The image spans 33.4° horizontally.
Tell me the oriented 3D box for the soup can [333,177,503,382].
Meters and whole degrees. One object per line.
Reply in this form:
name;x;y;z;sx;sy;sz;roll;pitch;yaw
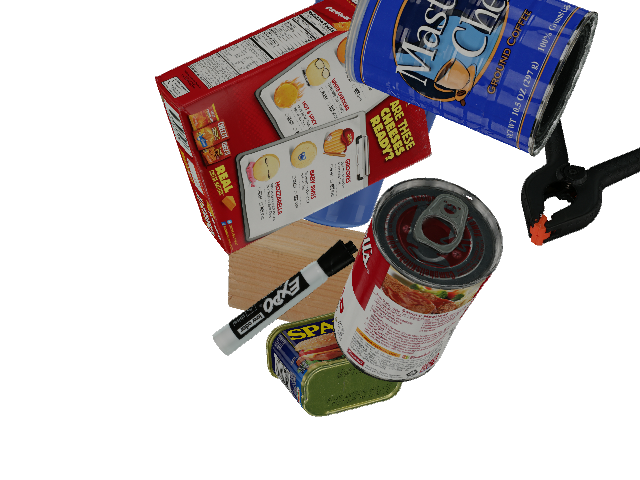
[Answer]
soup can;0.049;0.024;0.573;0.068;0.068;0.102;0;-35;-14

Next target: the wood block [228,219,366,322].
wood block;0.010;0.041;1.174;0.206;0.091;0.090;13;25;21

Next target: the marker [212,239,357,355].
marker;-0.024;0.039;0.761;0.121;0.020;0.020;-37;-3;5

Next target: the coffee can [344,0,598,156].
coffee can;0.101;-0.131;0.725;0.140;0.103;0.102;25;7;16

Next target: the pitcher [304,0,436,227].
pitcher;0.041;-0.138;1.178;0.145;0.243;0.149;11;20;-9

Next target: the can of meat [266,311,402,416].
can of meat;0.013;0.110;0.962;0.102;0.057;0.084;-12;26;-20

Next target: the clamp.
clamp;0.248;-0.067;1.087;0.120;0.039;0.171;29;55;31

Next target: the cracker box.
cracker box;-0.019;-0.107;0.928;0.213;0.164;0.072;-27;43;-13
